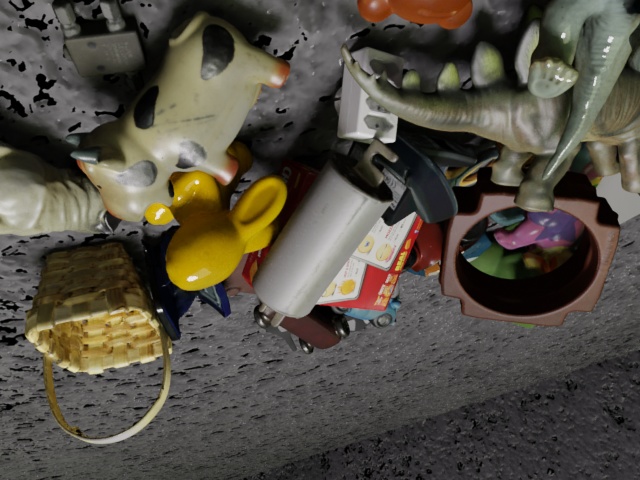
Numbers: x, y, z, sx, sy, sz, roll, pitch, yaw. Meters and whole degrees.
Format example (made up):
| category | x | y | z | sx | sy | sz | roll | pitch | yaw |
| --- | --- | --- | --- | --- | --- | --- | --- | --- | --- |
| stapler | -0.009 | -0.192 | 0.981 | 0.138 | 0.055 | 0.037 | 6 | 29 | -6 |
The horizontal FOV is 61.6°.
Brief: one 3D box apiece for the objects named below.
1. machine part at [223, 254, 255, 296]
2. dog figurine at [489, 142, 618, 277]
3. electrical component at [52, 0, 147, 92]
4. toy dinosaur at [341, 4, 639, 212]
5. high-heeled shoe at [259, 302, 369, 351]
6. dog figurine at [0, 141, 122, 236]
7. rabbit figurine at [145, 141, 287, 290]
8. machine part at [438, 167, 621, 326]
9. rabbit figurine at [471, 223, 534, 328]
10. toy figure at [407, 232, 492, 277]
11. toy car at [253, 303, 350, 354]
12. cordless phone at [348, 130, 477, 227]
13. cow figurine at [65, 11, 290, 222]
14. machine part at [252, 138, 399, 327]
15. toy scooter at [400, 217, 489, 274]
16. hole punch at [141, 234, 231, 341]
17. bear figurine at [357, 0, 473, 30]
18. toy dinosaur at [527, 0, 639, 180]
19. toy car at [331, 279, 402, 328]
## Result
| category | x | y | z | sx | sy | sz | roll | pitch | yaw |
| --- | --- | --- | --- | --- | --- | --- | --- | --- | --- |
| machine part | -0.071 | 0.022 | 0.783 | 0.179 | 0.056 | 0.179 | -13 | 150 | -8 |
| dog figurine | 0.360 | -0.055 | 0.760 | 0.191 | 0.108 | 0.219 | 39 | 123 | -9 |
| electrical component | -0.182 | -0.161 | 0.453 | 0.063 | 0.021 | 0.094 | -11 | 151 | -8 |
| toy dinosaur | 0.239 | -0.138 | 0.560 | 0.471 | 0.105 | 0.198 | -9 | 118 | -20 |
| high-heeled shoe | 0.009 | 0.109 | 0.985 | 0.249 | 0.086 | 0.145 | -28 | 121 | -13 |
| dog figurine | -0.312 | -0.046 | 0.528 | 0.173 | 0.121 | 0.190 | 13 | 175 | 17 |
| rabbit figurine | -0.118 | -0.024 | 0.566 | 0.162 | 0.173 | 0.121 | -2 | 144 | -15 |
| machine part | 0.264 | 0.008 | 0.705 | 0.201 | 0.087 | 0.201 | 5 | 123 | 10 |
| rabbit figurine | 0.328 | 0.040 | 0.929 | 0.159 | 0.170 | 0.121 | -54 | 158 | -17 |
| toy figure | 0.213 | 0.023 | 0.914 | 0.154 | 0.058 | 0.064 | -29 | 150 | 21 |
| toy car | -0.028 | 0.130 | 0.884 | 0.089 | 0.053 | 0.202 | -27 | 140 | 20 |
| cordless phone | 0.131 | -0.081 | 0.620 | 0.184 | 0.147 | 0.088 | -2 | 126 | -34 |
| cow figurine | -0.129 | -0.101 | 0.463 | 0.127 | 0.086 | 0.195 | 26 | 101 | -35 |
| machine part | -0.001 | -0.002 | 0.562 | 0.079 | 0.079 | 0.243 | 11 | 125 | -38 |
| toy scooter | 0.174 | 0.004 | 0.846 | 0.184 | 0.075 | 0.135 | -29 | 172 | 0 |
| hole punch | -0.182 | 0.058 | 0.731 | 0.092 | 0.116 | 0.142 | -21 | 149 | -10 |
| bear figurine | 0.099 | -0.249 | 0.376 | 0.120 | 0.132 | 0.196 | -4 | 166 | -17 |
| toy dinosaur | 0.243 | -0.229 | 0.385 | 0.131 | 0.192 | 0.404 | 27 | 154 | 10 |
| toy car | 0.077 | 0.074 | 0.911 | 0.161 | 0.109 | 0.103 | 22 | 111 | -32 |
